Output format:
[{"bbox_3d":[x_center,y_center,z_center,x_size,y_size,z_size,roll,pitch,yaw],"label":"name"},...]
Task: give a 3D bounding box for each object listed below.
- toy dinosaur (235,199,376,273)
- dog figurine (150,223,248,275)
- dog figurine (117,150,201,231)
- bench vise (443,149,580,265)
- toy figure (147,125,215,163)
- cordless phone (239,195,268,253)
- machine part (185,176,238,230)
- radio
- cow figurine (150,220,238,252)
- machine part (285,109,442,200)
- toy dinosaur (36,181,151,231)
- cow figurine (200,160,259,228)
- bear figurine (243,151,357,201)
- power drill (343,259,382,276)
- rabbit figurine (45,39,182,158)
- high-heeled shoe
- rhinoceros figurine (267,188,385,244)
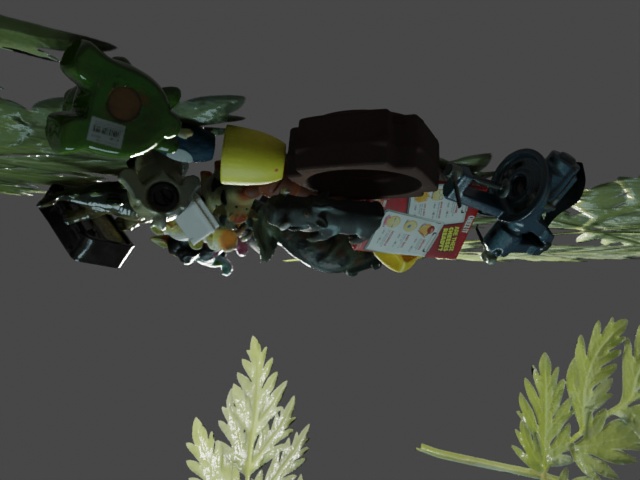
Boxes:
[{"bbox_3d":[0.002,-0.001,1.139,0.405,0.192,0.131,27,179,-7],"label":"toy dinosaur"},{"bbox_3d":[-0.285,-0.012,1.261,0.219,0.192,0.108,23,124,-42],"label":"dog figurine"},{"bbox_3d":[-0.280,-0.085,0.911,0.121,0.172,0.190,17,160,-20],"label":"dog figurine"},{"bbox_3d":[0.286,-0.061,0.861,0.240,0.129,0.223,14,135,-24],"label":"bench vise"},{"bbox_3d":[-0.236,-0.152,0.801,0.154,0.058,0.064,7,132,-20],"label":"toy figure"},{"bbox_3d":[-0.088,-0.010,1.278,0.089,0.146,0.184,11,149,45],"label":"cordless phone"},{"bbox_3d":[-0.260,-0.071,1.149,0.079,0.079,0.243,-4,152,39],"label":"machine part"},{"bbox_3d":[-0.552,-0.036,1.259,0.230,0.073,0.131,43,-167,30],"label":"radio"},{"bbox_3d":[-0.245,-0.017,1.073,0.167,0.068,0.098,21,176,-6],"label":"cow figurine"},{"bbox_3d":[0.067,-0.121,0.798,0.202,0.087,0.201,1,172,26],"label":"machine part"},{"bbox_3d":[-0.395,-0.082,1.209,0.199,0.105,0.471,-7,179,33],"label":"toy dinosaur"},{"bbox_3d":[-0.175,-0.082,1.021,0.085,0.127,0.195,3,176,-29],"label":"cow figurine"},{"bbox_3d":[-0.034,-0.094,0.972,0.196,0.120,0.132,26,-161,-17],"label":"bear figurine"},{"bbox_3d":[0.106,-0.002,1.303,0.232,0.086,0.207,-18,150,-2],"label":"power drill"},{"bbox_3d":[-0.242,-0.162,0.638,0.159,0.121,0.170,0,-166,-35],"label":"rabbit figurine"},{"bbox_3d":[0.362,-0.105,0.997,0.086,0.145,0.249,5,-159,-38],"label":"high-heeled shoe"},{"bbox_3d":[0.008,-0.036,0.861,0.190,0.073,0.112,5,174,-17],"label":"rhinoceros figurine"}]
